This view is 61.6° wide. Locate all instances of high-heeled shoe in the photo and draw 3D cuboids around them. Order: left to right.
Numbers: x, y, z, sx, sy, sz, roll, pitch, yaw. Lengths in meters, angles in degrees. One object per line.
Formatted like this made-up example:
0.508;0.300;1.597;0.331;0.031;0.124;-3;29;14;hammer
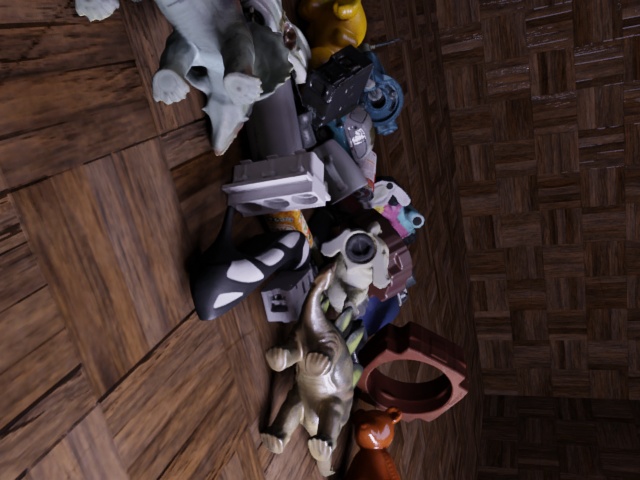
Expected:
-0.077;0.053;0.705;0.248;0.086;0.145;35;57;-57;high-heeled shoe

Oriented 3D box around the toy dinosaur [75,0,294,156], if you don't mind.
-0.147;-0.262;0.552;0.192;0.131;0.404;-89;157;-47;toy dinosaur

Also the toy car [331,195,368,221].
0.069;-0.050;1.116;0.202;0.053;0.089;44;36;-54;toy car

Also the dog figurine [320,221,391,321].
0.064;0.055;0.937;0.121;0.172;0.190;44;5;12;dog figurine

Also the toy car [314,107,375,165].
0.055;-0.203;1.046;0.109;0.103;0.161;-66;143;-48;toy car

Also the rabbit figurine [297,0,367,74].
0.010;-0.347;0.988;0.162;0.122;0.173;66;42;-59;rabbit figurine

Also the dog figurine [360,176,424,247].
0.170;-0.065;1.299;0.191;0.108;0.219;54;6;0;dog figurine

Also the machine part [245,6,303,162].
-0.075;-0.198;0.758;0.079;0.079;0.243;-39;121;-64;machine part

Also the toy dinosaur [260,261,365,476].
0.004;0.225;0.794;0.198;0.105;0.470;-46;146;-54;toy dinosaur

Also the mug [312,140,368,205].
0.025;-0.126;0.976;0.107;0.081;0.109;60;17;1;mug

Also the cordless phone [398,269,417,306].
0.155;0.119;1.290;0.184;0.089;0.146;-55;136;-41;cordless phone

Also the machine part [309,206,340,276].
-0.002;-0.003;0.955;0.084;0.039;0.139;58;36;-35;machine part

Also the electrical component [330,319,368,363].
0.049;0.174;0.995;0.119;0.075;0.047;-58;139;-50;electrical component

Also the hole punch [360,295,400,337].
0.106;0.133;1.127;0.116;0.092;0.142;-52;135;-52;hole punch

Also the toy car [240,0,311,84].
-0.068;-0.322;0.824;0.201;0.056;0.073;49;42;-57;toy car

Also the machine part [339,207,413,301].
0.096;0.028;1.001;0.056;0.180;0.179;-27;118;-24;machine part

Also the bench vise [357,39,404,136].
0.123;-0.355;1.222;0.240;0.129;0.223;-17;103;-75;bench vise

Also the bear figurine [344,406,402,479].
0.093;0.401;1.006;0.131;0.120;0.196;48;41;-51;bear figurine

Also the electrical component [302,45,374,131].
0.033;-0.263;0.921;0.134;0.058;0.114;-39;168;-29;electrical component

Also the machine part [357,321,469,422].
0.182;0.269;1.097;0.201;0.201;0.087;-55;-168;35;machine part
